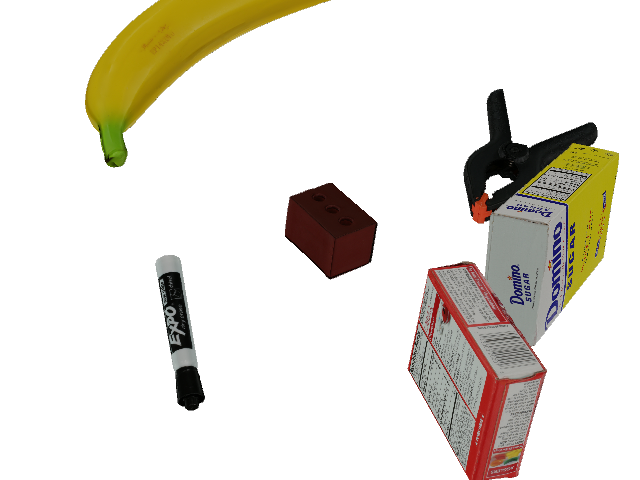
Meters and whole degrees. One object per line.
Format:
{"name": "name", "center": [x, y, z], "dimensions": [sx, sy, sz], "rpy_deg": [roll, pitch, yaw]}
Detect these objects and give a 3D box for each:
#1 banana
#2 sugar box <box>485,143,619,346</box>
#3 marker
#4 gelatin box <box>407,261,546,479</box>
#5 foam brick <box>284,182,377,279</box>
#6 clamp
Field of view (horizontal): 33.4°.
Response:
{"name": "banana", "center": [-0.052, -0.108, 0.550], "dimensions": [0.070, 0.197, 0.037], "rpy_deg": [40, -24, 20]}
{"name": "sugar box", "center": [0.168, -0.001, 0.768], "dimensions": [0.048, 0.093, 0.176], "rpy_deg": [12, 26, 24]}
{"name": "marker", "center": [-0.099, 0.064, 0.751], "dimensions": [0.020, 0.121, 0.020], "rpy_deg": [-10, -34, -7]}
{"name": "gelatin box", "center": [0.078, 0.066, 0.545], "dimensions": [0.030, 0.073, 0.089], "rpy_deg": [-6, 37, -17]}
{"name": "foam brick", "center": [0.010, -0.010, 1.025], "dimensions": [0.052, 0.051, 0.078], "rpy_deg": [-21, 45, -30]}
{"name": "clamp", "center": [0.190, -0.089, 1.085], "dimensions": [0.120, 0.039, 0.171], "rpy_deg": [29, 56, 30]}
